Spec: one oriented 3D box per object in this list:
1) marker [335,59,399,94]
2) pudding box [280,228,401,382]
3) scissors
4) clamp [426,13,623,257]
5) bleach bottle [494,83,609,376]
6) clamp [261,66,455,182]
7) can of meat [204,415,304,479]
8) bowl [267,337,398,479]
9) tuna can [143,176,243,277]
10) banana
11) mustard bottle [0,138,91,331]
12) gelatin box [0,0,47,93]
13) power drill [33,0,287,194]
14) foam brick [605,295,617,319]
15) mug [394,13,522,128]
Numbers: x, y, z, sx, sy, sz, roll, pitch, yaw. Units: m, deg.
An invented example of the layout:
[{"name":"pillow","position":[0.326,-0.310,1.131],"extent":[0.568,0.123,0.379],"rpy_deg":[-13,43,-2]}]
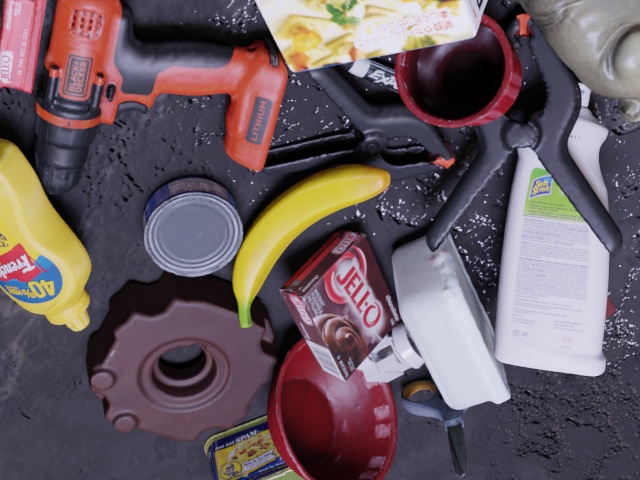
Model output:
[{"name":"marker","position":[0.053,-0.138,0.899],"extent":[0.121,0.020,0.020],"rpy_deg":[19,116,-24]},{"name":"pudding box","position":[0.021,0.059,0.984],"extent":[0.090,0.039,0.113],"rpy_deg":[-45,131,-26]},{"name":"scissors","position":[0.111,0.174,1.025],"extent":[0.096,0.201,0.016],"rpy_deg":[-12,108,23]},{"name":"clamp","position":[0.181,-0.082,0.901],"extent":[0.165,0.036,0.210],"rpy_deg":[8,98,13]},{"name":"bleach bottle","position":[0.217,-0.012,0.945],"extent":[0.102,0.068,0.251],"rpy_deg":[7,96,9]},{"name":"clamp","position":[0.031,-0.084,0.919],"extent":[0.171,0.039,0.120],"rpy_deg":[21,133,-26]},{"name":"can of meat","position":[-0.060,0.230,1.074],"extent":[0.102,0.084,0.057],"rpy_deg":[-21,125,1]},{"name":"bowl","position":[0.002,0.171,1.031],"extent":[0.162,0.162,0.055],"rpy_deg":[36,140,-30]},{"name":"tuna can","position":[-0.112,-0.012,0.933],"extent":[0.086,0.034,0.086],"rpy_deg":[-6,124,-9]},{"name":"banana","position":[-0.020,-0.010,0.927],"extent":[0.198,0.070,0.037],"rpy_deg":[-47,162,25]},{"name":"mustard bottle","position":[-0.245,0.005,0.888],"extent":[0.096,0.058,0.191],"rpy_deg":[-4,132,28]},{"name":"gelatin box","position":[-0.219,-0.159,0.778],"extent":[0.030,0.089,0.073],"rpy_deg":[8,120,-18]},{"name":"power drill","position":[-0.130,-0.106,0.853],"extent":[0.187,0.057,0.185],"rpy_deg":[7,125,-19]},{"name":"foam brick","position":[0.240,0.044,1.026],"extent":[0.051,0.078,0.053],"rpy_deg":[-31,124,9]},{"name":"mug","position":[0.107,-0.142,0.858],"extent":[0.117,0.081,0.093],"rpy_deg":[43,106,14]}]
